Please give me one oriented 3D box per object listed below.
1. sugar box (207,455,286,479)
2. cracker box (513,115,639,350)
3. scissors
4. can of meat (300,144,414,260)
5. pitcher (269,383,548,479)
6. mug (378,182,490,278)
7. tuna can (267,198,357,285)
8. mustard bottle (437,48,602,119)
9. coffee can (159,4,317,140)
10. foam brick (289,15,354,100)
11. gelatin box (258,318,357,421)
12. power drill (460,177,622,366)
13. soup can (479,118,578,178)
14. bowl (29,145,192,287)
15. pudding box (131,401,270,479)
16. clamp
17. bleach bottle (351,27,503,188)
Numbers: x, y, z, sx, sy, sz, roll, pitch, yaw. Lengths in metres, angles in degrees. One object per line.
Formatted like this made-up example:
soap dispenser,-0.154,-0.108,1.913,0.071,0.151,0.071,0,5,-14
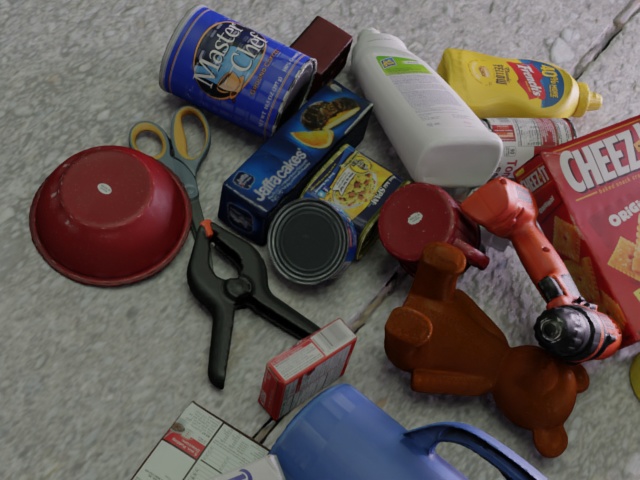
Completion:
sugar box,-0.102,0.245,0.853,0.176,0.048,0.093,-22,79,0
cracker box,0.325,-0.012,1.113,0.164,0.072,0.214,-21,80,-23
scissors,-0.155,-0.054,1.107,0.096,0.016,0.201,1,62,-3
can of meat,0.035,-0.042,1.113,0.084,0.057,0.102,33,56,13
pitcher,0.079,0.226,0.891,0.243,0.145,0.149,40,61,19
mug,0.116,-0.003,1.061,0.117,0.081,0.093,33,91,26
tuna can,-0.007,0.001,1.060,0.086,0.033,0.086,0,90,20
mustard bottle,0.235,-0.171,1.242,0.191,0.058,0.096,6,49,-8
coffee can,-0.088,-0.179,1.152,0.140,0.103,0.102,27,55,6
foam brick,-0.005,-0.206,1.219,0.051,0.053,0.078,30,57,9
gelatin box,-0.013,0.119,0.983,0.089,0.073,0.030,-30,65,-27
power drill,0.207,0.032,1.008,0.057,0.184,0.188,-35,68,18
soup can,0.226,-0.102,1.187,0.102,0.069,0.068,-1,57,-12
bowl,-0.207,-0.037,1.050,0.162,0.055,0.162,2,60,-4
pudding box,-0.107,0.208,0.924,0.090,0.039,0.113,31,58,8
clamp,-0.086,0.061,1.029,0.120,0.039,0.171,-26,67,-31
bleach bottle,0.104,-0.159,1.184,0.102,0.068,0.251,-1,41,-23
